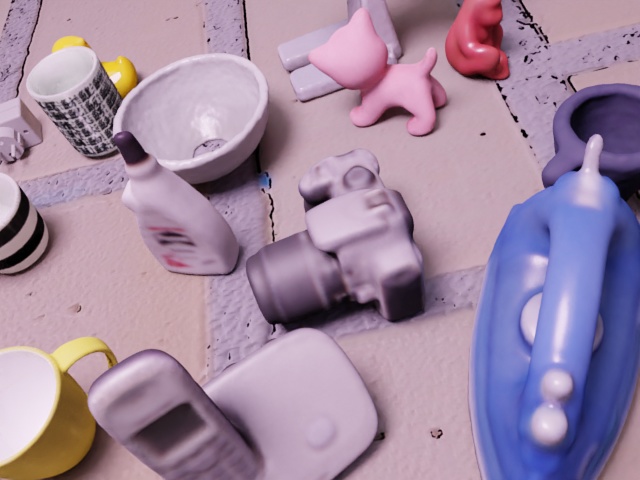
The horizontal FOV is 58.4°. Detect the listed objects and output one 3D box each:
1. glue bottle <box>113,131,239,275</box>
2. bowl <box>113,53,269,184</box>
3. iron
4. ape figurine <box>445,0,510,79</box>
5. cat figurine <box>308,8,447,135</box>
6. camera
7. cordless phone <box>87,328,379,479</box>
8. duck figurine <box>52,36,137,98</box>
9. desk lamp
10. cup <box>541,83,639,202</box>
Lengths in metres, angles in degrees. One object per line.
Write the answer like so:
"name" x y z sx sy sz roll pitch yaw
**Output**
"glue bottle" -0.129 -0.029 0.485 0.078 0.173 0.037 -2 55 13
"bowl" -0.126 -0.117 0.608 0.167 0.075 0.167 -6 54 9
"iron" 0.156 0.062 0.372 0.118 0.142 0.258 10 58 20
"ape figurine" 0.169 -0.223 0.601 0.076 0.092 0.078 23 63 26
"cat figurine" 0.059 -0.173 0.576 0.127 0.118 0.067 10 58 20
"camera" 0.004 0.002 0.477 0.137 0.101 0.143 -21 53 -1
"cordless phone" -0.046 0.106 0.363 0.148 0.185 0.094 -36 55 -12
"duck figurine" -0.287 -0.212 0.706 0.104 0.086 0.077 -17 53 1
"desk lamp" 0.038 -0.281 0.598 0.203 0.214 0.117 -21 53 -2
"cup" 0.225 -0.058 0.470 0.118 0.095 0.091 -35 55 -12
